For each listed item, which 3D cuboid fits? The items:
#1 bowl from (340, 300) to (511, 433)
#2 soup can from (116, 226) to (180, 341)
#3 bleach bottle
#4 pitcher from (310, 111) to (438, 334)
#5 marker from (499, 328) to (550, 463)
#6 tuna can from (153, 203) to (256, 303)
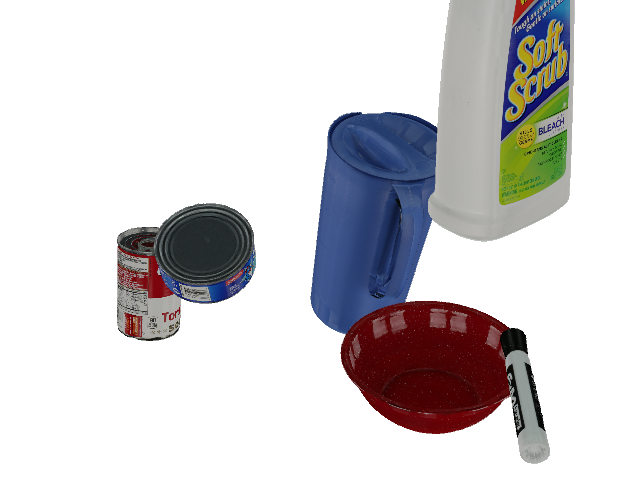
[{"bbox_3d":[0.098,0.119,0.939,0.162,0.055,0.162,0,32,0],"label":"bowl"},{"bbox_3d":[-0.179,0.045,1.115,0.068,0.102,0.068,4,22,-2],"label":"soup can"},{"bbox_3d":[0.118,-0.131,0.689,0.102,0.251,0.068,-23,34,-30],"label":"bleach bottle"},{"bbox_3d":[0.059,-0.006,1.166,0.145,0.243,0.149,26,41,20],"label":"pitcher"},{"bbox_3d":[0.137,0.100,0.721,0.020,0.020,0.121,0,34,2],"label":"marker"},{"bbox_3d":[-0.098,0.011,0.917,0.086,0.086,0.034,0,-36,3],"label":"tuna can"}]
